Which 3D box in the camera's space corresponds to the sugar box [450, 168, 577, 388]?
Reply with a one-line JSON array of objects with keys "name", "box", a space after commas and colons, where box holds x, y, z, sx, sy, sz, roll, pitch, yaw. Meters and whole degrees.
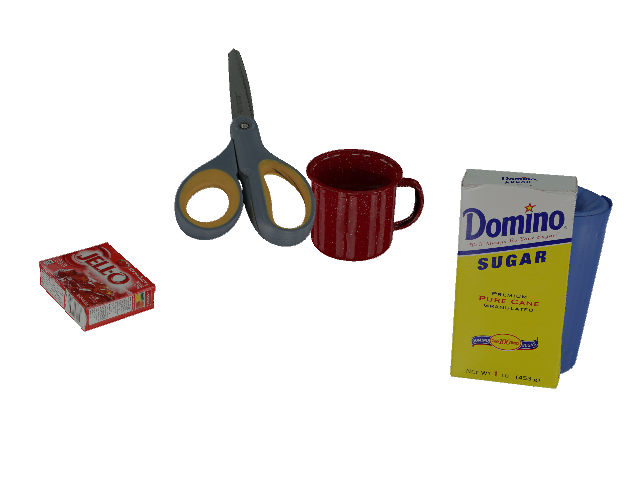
[{"name": "sugar box", "box": [0.159, 0.032, 0.887, 0.093, 0.176, 0.048, 5, 23, 13]}]

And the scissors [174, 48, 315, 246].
[{"name": "scissors", "box": [-0.066, -0.064, 0.708, 0.096, 0.016, 0.202, -14, 47, -18]}]

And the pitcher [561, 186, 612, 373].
[{"name": "pitcher", "box": [0.286, 0.051, 1.387, 0.149, 0.243, 0.145, 5, 23, 4]}]

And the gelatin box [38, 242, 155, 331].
[{"name": "gelatin box", "box": [-0.206, 0.040, 0.981, 0.073, 0.030, 0.089, -18, 40, -36]}]

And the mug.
[{"name": "mug", "box": [0.044, -0.034, 1.045, 0.117, 0.081, 0.093, -4, 32, -9]}]
